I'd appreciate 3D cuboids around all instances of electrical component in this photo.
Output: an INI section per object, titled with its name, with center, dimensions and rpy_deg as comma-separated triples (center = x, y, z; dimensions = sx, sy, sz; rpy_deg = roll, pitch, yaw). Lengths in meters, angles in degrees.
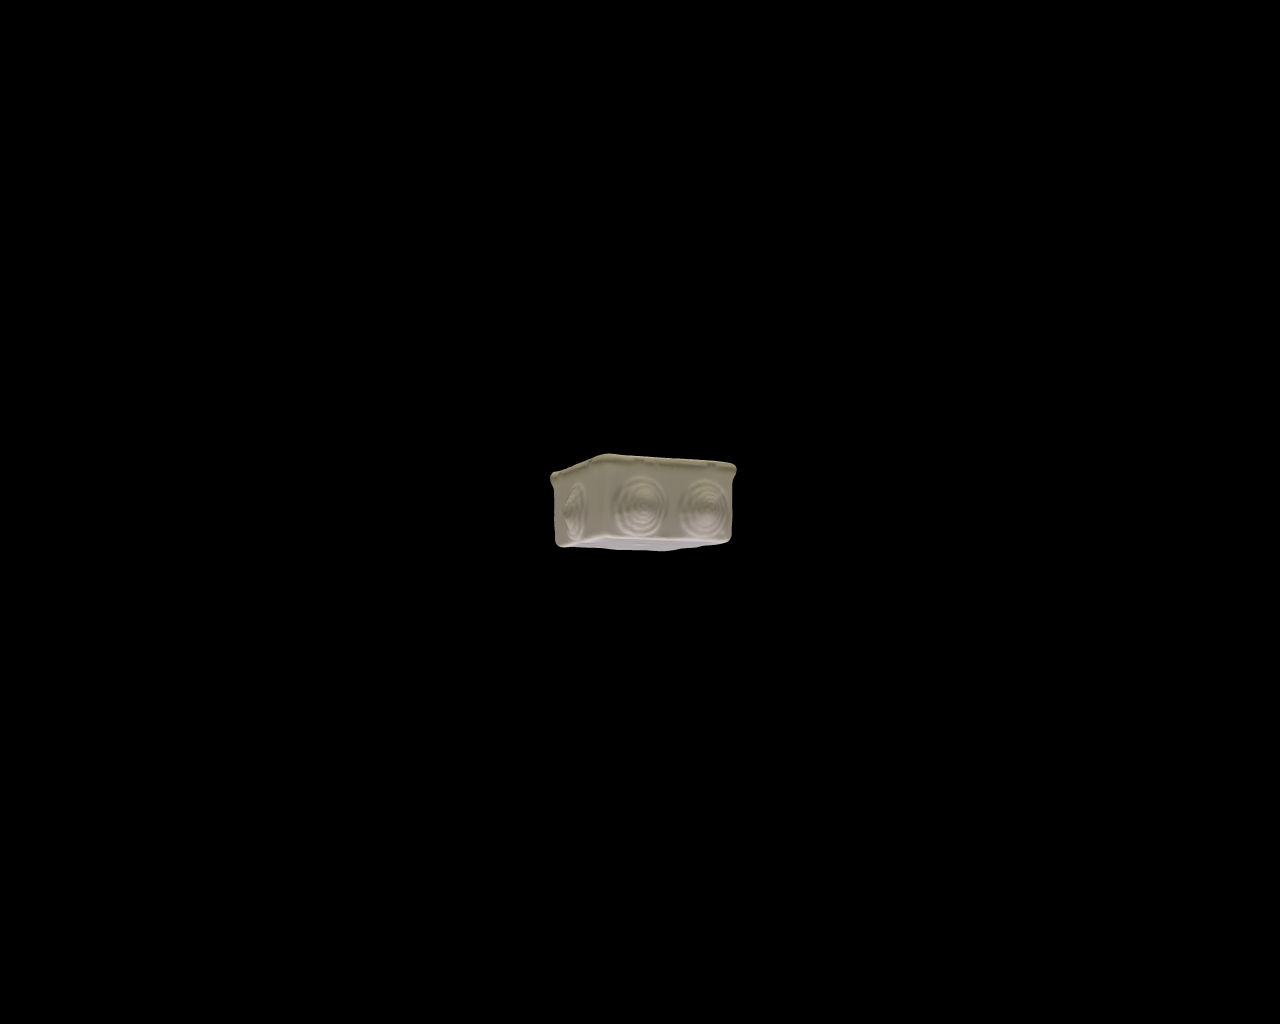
[electrical component]
center = 0.001, -0.003, 0.650
dimensions = 0.100, 0.048, 0.099
rpy_deg = 3, -7, -26
